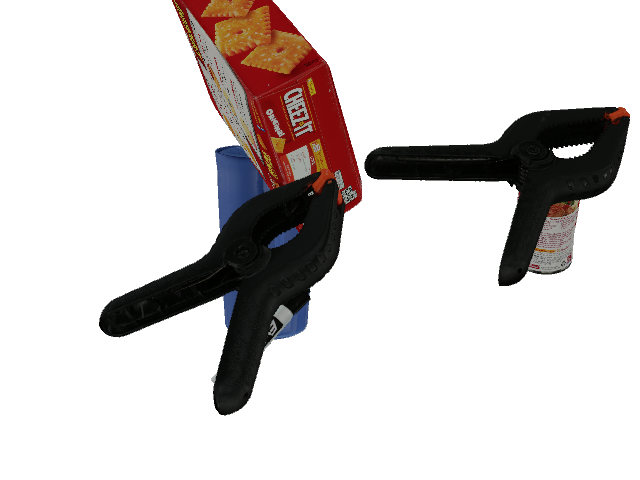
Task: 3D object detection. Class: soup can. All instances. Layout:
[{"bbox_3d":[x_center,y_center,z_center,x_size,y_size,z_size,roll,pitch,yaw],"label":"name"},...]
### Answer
[{"bbox_3d":[0.250,-0.022,1.177,0.068,0.102,0.068,-1,33,1],"label":"soup can"}]

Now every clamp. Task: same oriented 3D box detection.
[{"bbox_3d":[-0.039,0.027,0.644,0.120,0.171,0.039,40,-17,33],"label":"clamp"},{"bbox_3d":[0.161,-0.047,0.803,0.209,0.036,0.165,-20,46,-20],"label":"clamp"}]

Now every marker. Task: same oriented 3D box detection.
[{"bbox_3d":[-0.051,0.086,0.955,0.020,0.121,0.020,37,-19,15],"label":"marker"}]

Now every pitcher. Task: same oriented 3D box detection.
[{"bbox_3d":[-0.068,0.001,1.357,0.145,0.243,0.148,10,15,37],"label":"pitcher"}]

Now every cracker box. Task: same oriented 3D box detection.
[{"bbox_3d":[-0.049,-0.135,0.920,0.072,0.164,0.214,-27,48,-8],"label":"cracker box"}]
